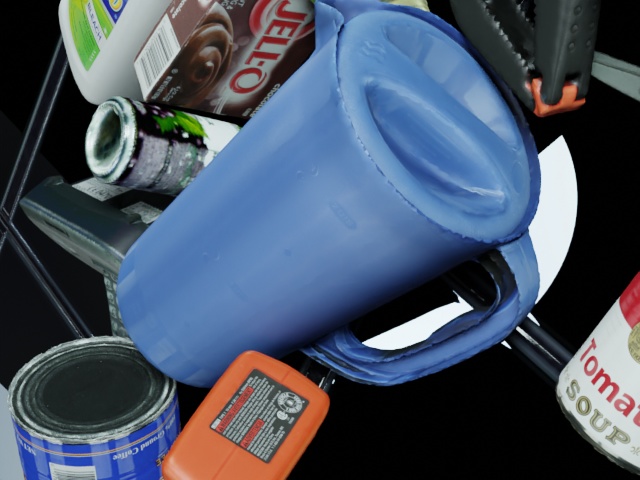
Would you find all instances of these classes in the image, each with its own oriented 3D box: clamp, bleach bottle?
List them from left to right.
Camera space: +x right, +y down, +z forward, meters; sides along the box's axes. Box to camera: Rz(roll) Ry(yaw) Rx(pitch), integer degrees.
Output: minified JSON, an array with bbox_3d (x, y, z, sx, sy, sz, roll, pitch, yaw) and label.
[{"bbox_3d":[-0.107,-0.187,0.682,0.251,0.068,0.102,-46,56,57],"label":"bleach bottle"},{"bbox_3d":[0.083,-0.162,0.522,0.165,0.036,0.210,-5,98,60],"label":"clamp"}]

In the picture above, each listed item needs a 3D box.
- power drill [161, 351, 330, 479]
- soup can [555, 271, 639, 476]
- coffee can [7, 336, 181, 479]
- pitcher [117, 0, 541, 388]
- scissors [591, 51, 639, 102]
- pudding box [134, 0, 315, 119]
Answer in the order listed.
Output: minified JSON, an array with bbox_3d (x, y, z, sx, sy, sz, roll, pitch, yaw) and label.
[{"bbox_3d":[-0.068,0.162,0.572,0.057,0.184,0.188,30,131,5],"label":"power drill"},{"bbox_3d":[0.154,0.042,0.445,0.069,0.068,0.102,51,123,36],"label":"soup can"},{"bbox_3d":[-0.136,0.147,0.679,0.103,0.102,0.140,32,134,43],"label":"coffee can"},{"bbox_3d":[-0.004,0.001,0.580,0.243,0.144,0.149,-37,42,42],"label":"pitcher"},{"bbox_3d":[0.193,-0.060,0.450,0.096,0.016,0.202,-55,51,25],"label":"scissors"},{"bbox_3d":[-0.049,-0.127,0.654,0.114,0.089,0.039,-43,56,36],"label":"pudding box"}]
